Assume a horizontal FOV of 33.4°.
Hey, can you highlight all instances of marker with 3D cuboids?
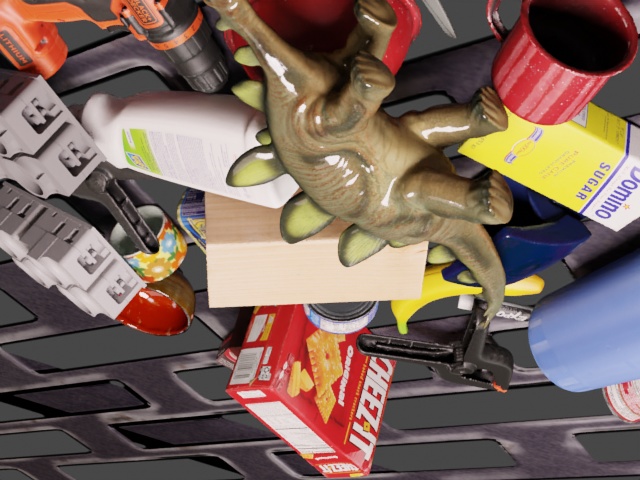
[{"bbox_3d":[0.213,0.078,1.176,0.121,0.020,0.020,12,146,6],"label":"marker"}]

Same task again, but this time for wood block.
[{"bbox_3d":[-0.007,0.001,1.032,0.206,0.090,0.091,-2,135,-4],"label":"wood block"}]

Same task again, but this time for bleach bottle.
[{"bbox_3d":[-0.139,-0.101,1.002,0.251,0.068,0.102,14,136,27],"label":"bleach bottle"}]

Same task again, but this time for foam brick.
[{"bbox_3d":[-0.068,0.109,1.282,0.053,0.078,0.051,-9,141,32],"label":"foam brick"}]

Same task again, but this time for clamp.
[{"bbox_3d":[0.167,0.130,1.217,0.165,0.036,0.209,-20,145,40],"label":"clamp"},{"bbox_3d":[-0.221,-0.057,1.113,0.171,0.039,0.120,23,117,9],"label":"clamp"}]

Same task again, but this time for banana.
[{"bbox_3d":[0.143,0.051,1.149,0.198,0.037,0.069,-21,130,42],"label":"banana"}]

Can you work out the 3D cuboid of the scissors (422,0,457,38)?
[{"bbox_3d":[0.039,-0.227,0.816,0.096,0.016,0.201,2,143,23],"label":"scissors"}]

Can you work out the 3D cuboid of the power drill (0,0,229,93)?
[{"bbox_3d":[-0.190,-0.188,0.932,0.188,0.057,0.184,-6,140,26],"label":"power drill"}]

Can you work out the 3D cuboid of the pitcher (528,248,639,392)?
[{"bbox_3d":[0.326,0.078,1.032,0.144,0.149,0.243,4,158,-32],"label":"pitcher"}]

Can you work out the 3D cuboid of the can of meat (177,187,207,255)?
[{"bbox_3d":[-0.090,-0.018,1.130,0.084,0.057,0.102,-5,140,31],"label":"can of meat"}]

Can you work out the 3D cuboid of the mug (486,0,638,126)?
[{"bbox_3d":[0.173,-0.149,0.819,0.117,0.093,0.082,43,152,9],"label":"mug"}]

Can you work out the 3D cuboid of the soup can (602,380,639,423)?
[{"bbox_3d":[0.373,0.157,1.180,0.068,0.068,0.102,30,143,-20],"label":"soup can"}]

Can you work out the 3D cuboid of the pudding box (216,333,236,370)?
[{"bbox_3d":[-0.066,0.150,1.374,0.113,0.039,0.090,26,144,-15],"label":"pudding box"}]

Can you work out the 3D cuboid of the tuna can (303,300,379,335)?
[{"bbox_3d":[0.023,0.060,1.168,0.086,0.086,0.034,12,148,6],"label":"tuna can"}]

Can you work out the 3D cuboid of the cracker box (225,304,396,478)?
[{"bbox_3d":[-0.002,0.156,1.246,0.072,0.164,0.213,-9,138,36],"label":"cracker box"}]

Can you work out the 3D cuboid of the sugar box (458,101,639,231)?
[{"bbox_3d":[0.219,-0.076,0.931,0.176,0.048,0.093,26,145,-13],"label":"sugar box"}]

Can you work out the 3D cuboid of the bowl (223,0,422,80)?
[{"bbox_3d":[0.003,-0.148,0.860,0.162,0.055,0.162,-2,159,-1],"label":"bowl"}]
